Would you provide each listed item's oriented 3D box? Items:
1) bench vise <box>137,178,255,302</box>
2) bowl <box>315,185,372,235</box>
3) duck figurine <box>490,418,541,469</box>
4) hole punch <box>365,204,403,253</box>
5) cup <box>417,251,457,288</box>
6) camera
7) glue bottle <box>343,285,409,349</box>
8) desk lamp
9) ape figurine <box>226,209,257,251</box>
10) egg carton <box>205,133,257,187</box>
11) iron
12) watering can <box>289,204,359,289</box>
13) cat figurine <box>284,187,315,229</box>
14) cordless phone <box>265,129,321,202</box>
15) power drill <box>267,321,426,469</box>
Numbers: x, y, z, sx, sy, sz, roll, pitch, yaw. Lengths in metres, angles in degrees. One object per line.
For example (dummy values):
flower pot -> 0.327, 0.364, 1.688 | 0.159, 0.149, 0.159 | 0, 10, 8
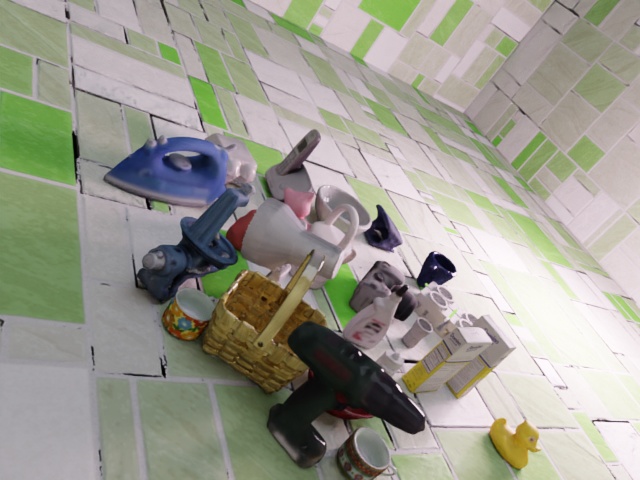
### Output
bench vise -> -0.193, 0.004, 0.962 | 0.121, 0.219, 0.207 | 36, 28, -3
bowl -> 0.048, -0.064, 1.493 | 0.168, 0.074, 0.167 | 28, 29, -17
duck figurine -> 0.413, 0.410, 1.191 | 0.078, 0.086, 0.104 | 4, 42, -46
hole punch -> 0.183, -0.034, 1.587 | 0.101, 0.091, 0.108 | 18, 33, -32
cup -> 0.297, 0.092, 1.524 | 0.118, 0.095, 0.091 | -7, 51, -53
camera -> 0.156, 0.124, 1.309 | 0.137, 0.100, 0.143 | 38, 28, 2
glue bottle -> 0.123, 0.149, 1.156 | 0.078, 0.173, 0.037 | 24, 30, -23
desk lamp -> -0.065, 0.057, 1.036 | 0.203, 0.213, 0.118 | 39, 28, 3
ape figurine -> -0.148, -0.024, 1.191 | 0.076, 0.092, 0.077 | 17, 34, -33
egg carton -> -0.218, -0.195, 1.391 | 0.108, 0.069, 0.150 | 7, 40, -44
iron -> -0.294, -0.159, 1.173 | 0.259, 0.141, 0.118 | 3, 43, -47
watering can -> 0.012, 0.006, 1.221 | 0.173, 0.194, 0.100 | -3, 47, -51
cat figurine -> -0.046, -0.058, 1.331 | 0.067, 0.117, 0.127 | 0, 45, -49
cordless phone -> -0.052, -0.181, 1.437 | 0.094, 0.185, 0.147 | 16, 35, -35
power drill -> 0.020, 0.244, 0.859 | 0.229, 0.208, 0.076 | 46, 29, 15
